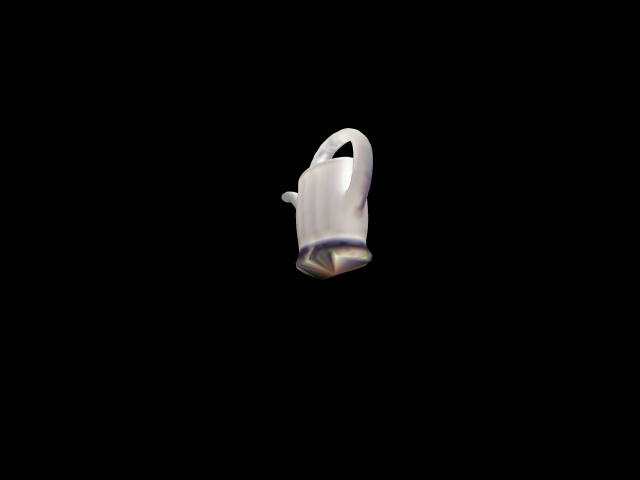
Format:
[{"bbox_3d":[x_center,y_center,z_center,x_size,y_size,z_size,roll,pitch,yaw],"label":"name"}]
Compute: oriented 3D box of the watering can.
[{"bbox_3d":[0.003,-0.043,0.850,0.104,0.227,0.343,7,-18,-21],"label":"watering can"}]
